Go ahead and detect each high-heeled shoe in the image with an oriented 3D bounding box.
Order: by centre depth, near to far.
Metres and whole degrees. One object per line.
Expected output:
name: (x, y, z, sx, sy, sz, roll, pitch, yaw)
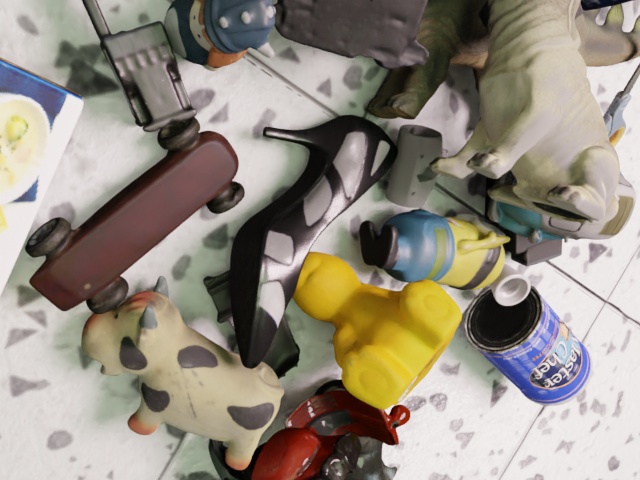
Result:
high-heeled shoe: (-0.001, -0.002, 0.513, 0.145, 0.086, 0.248, 9, 87, -25)

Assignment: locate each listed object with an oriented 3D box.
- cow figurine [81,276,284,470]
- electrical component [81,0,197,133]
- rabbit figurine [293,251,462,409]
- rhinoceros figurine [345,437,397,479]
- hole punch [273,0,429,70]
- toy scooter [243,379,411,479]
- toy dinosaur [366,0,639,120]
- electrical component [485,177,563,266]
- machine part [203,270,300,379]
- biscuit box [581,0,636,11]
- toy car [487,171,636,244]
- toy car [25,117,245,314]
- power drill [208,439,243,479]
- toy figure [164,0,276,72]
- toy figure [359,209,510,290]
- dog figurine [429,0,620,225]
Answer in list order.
cow figurine: (-0.125, 0.119, 0.498, 0.195, 0.085, 0.127, 28, 109, -12)
electrical component: (-0.146, -0.148, 0.425, 0.048, 0.075, 0.119, -24, 111, -16)
rabbit figurine: (0.045, 0.071, 0.545, 0.122, 0.173, 0.162, -56, 163, 1)
rhinoceros figurine: (0.045, 0.288, 0.651, 0.112, 0.073, 0.190, -15, 110, -31)
hole punch: (0.026, -0.208, 0.419, 0.142, 0.092, 0.115, 9, 125, -15)
toy scooter: (0.015, 0.202, 0.537, 0.184, 0.135, 0.075, -40, 107, -44)
toy dinosaur: (0.196, -0.207, 0.541, 0.471, 0.105, 0.198, -1, 106, -23)
electrical component: (0.262, -0.039, 0.652, 0.115, 0.058, 0.134, -16, 111, -17)
machine part: (-0.060, 0.082, 0.555, 0.084, 0.039, 0.138, -29, 114, -20)
biscuit box: (0.202, -0.282, 0.448, 0.202, 0.059, 0.063, 32, 92, -21)
toy car: (0.264, -0.040, 0.557, 0.161, 0.103, 0.109, 8, 112, -26)
toy car: (-0.157, -0.022, 0.469, 0.202, 0.053, 0.089, -42, 128, -11)
power drill: (-0.143, 0.312, 0.565, 0.232, 0.086, 0.207, 37, 85, -30)
toy figure: (-0.079, -0.160, 0.403, 0.058, 0.155, 0.064, -47, 120, -7)
toy figure: (0.127, 0.012, 0.594, 0.180, 0.082, 0.089, -1, 126, -32)
dog figurine: (0.201, -0.123, 0.449, 0.172, 0.121, 0.190, 22, 91, -24)
